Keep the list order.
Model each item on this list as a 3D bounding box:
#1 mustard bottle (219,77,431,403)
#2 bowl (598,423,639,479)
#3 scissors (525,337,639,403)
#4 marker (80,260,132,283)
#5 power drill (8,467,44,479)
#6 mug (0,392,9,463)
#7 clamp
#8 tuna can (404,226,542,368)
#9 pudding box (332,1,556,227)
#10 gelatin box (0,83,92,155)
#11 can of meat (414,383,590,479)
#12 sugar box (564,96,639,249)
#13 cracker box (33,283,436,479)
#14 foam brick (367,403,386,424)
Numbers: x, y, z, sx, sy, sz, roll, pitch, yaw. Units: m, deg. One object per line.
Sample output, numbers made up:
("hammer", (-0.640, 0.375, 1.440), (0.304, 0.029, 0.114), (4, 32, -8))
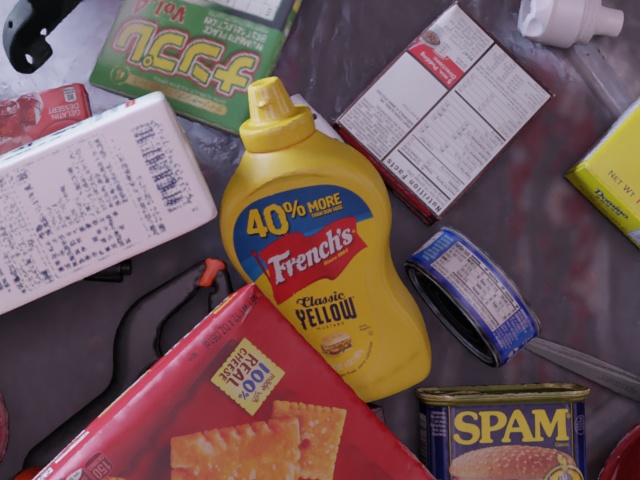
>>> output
("mustard bottle", (-0.004, 0.001, 0.603), (0.096, 0.058, 0.191), (-13, 110, 11))
("bowl", (0.245, 0.153, 0.632), (0.162, 0.055, 0.162), (5, 109, 13))
("scissors", (0.219, 0.120, 0.669), (0.202, 0.016, 0.096), (9, 107, 11))
("marker", (-0.174, 0.017, 0.641), (0.121, 0.020, 0.020), (0, 85, -6))
("power drill", (-0.188, 0.232, 0.588), (0.187, 0.057, 0.184), (-38, 91, 1))
("mug", (-0.237, 0.116, 0.593), (0.117, 0.081, 0.093), (-35, 89, -8))
("clamp", (-0.102, 0.089, 0.633), (0.120, 0.039, 0.171), (14, 85, -8))
("tuna can", (0.089, 0.034, 0.632), (0.033, 0.086, 0.086), (-40, 90, -7))
("pudding box", (0.076, -0.078, 0.666), (0.090, 0.039, 0.113), (44, 84, -1))
("gelatin box", (-0.177, -0.049, 0.641), (0.089, 0.030, 0.073), (-12, 87, -6))
("can of meat", (0.109, 0.131, 0.640), (0.102, 0.057, 0.084), (-1, 87, -5))
("sugar box", (0.251, -0.073, 0.679), (0.093, 0.048, 0.176), (44, 83, 0))
("cracker box", (-0.026, 0.155, 0.549), (0.164, 0.072, 0.213), (-43, 93, -18))
("foam brick", (0.014, 0.139, 0.632), (0.053, 0.051, 0.078), (-8, 86, -6))
